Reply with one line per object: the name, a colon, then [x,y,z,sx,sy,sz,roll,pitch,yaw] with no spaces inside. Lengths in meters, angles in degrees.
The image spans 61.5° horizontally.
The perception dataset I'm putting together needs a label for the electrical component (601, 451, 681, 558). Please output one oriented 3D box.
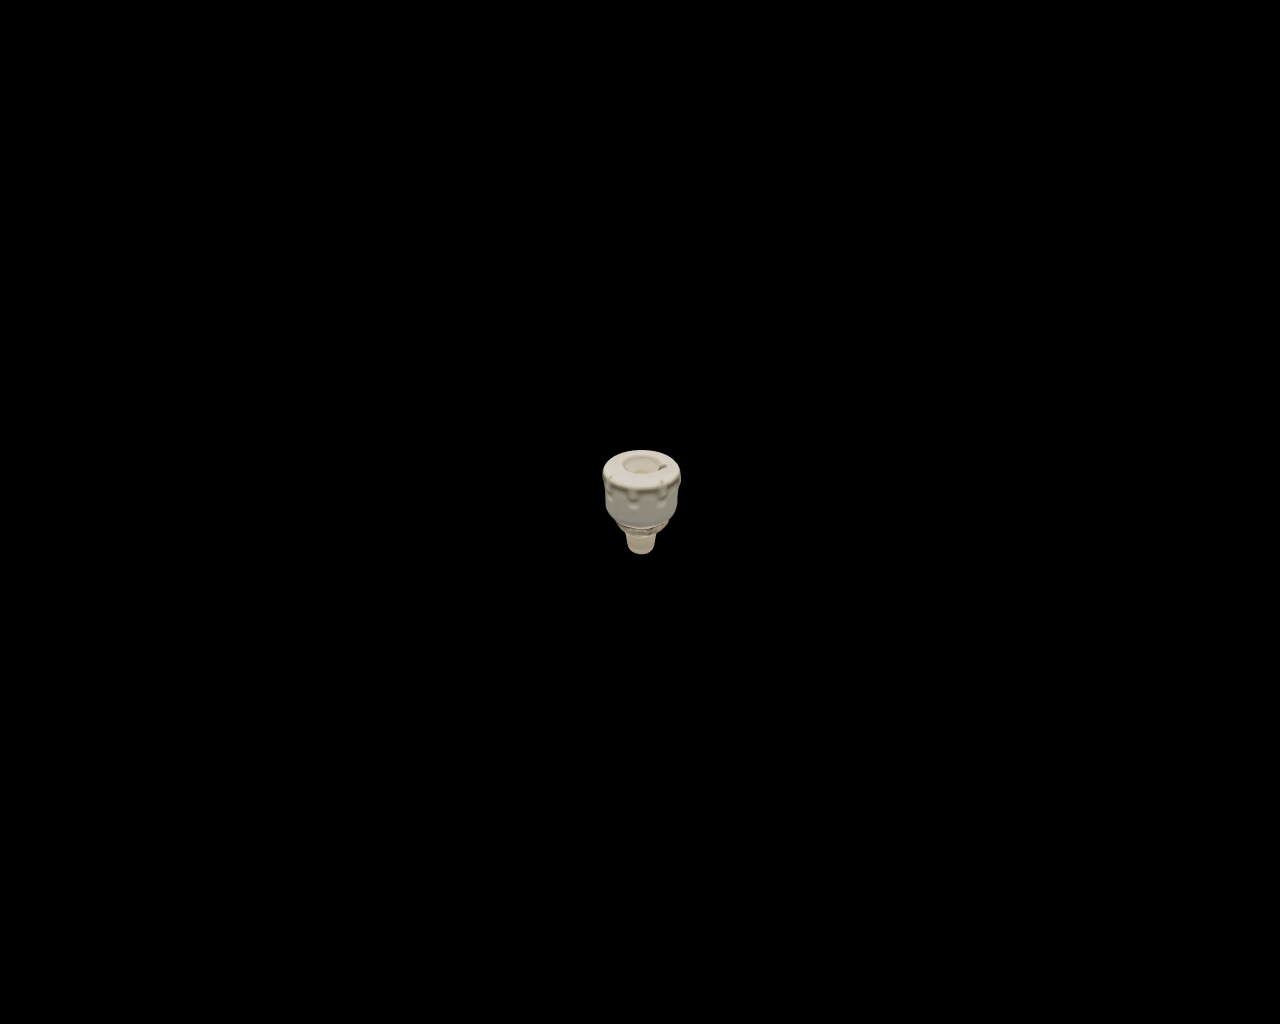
electrical component: [0.001,-0.003,0.650,0.048,0.062,0.048,0,30,0]
